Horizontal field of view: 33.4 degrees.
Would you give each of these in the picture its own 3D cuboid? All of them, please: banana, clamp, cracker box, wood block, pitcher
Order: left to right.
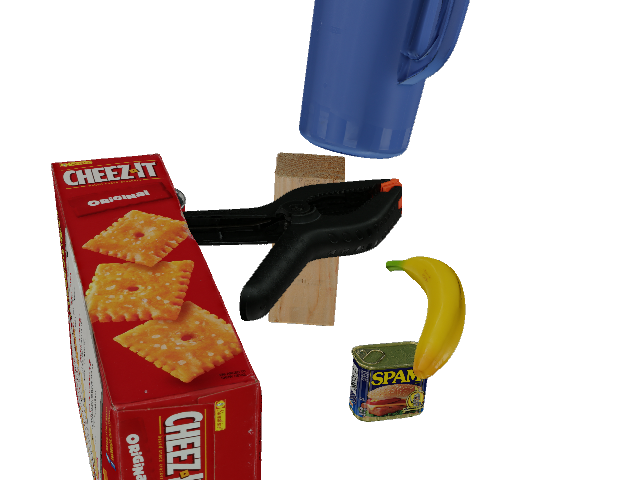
[{"bbox_3d":[-0.089,0.075,0.561,0.072,0.164,0.214,-8,34,-16],"label":"cracker box"},{"bbox_3d":[-0.027,-0.010,0.809,0.209,0.036,0.165,-24,35,-38],"label":"clamp"},{"bbox_3d":[-0.019,-0.002,1.398,0.090,0.206,0.091,4,24,-1],"label":"wood block"},{"bbox_3d":[0.058,-0.202,0.995,0.145,0.243,0.149,11,17,2],"label":"pitcher"},{"bbox_3d":[0.114,0.068,1.075,0.070,0.037,0.198,-31,27,12],"label":"banana"}]

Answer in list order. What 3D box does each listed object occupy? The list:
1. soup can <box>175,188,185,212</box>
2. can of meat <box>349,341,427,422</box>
[{"bbox_3d":[-0.170,0.003,1.077,0.068,0.102,0.068,2,30,-2],"label":"soup can"},{"bbox_3d":[0.089,0.183,1.380,0.102,0.084,0.057,-3,24,-17],"label":"can of meat"}]
